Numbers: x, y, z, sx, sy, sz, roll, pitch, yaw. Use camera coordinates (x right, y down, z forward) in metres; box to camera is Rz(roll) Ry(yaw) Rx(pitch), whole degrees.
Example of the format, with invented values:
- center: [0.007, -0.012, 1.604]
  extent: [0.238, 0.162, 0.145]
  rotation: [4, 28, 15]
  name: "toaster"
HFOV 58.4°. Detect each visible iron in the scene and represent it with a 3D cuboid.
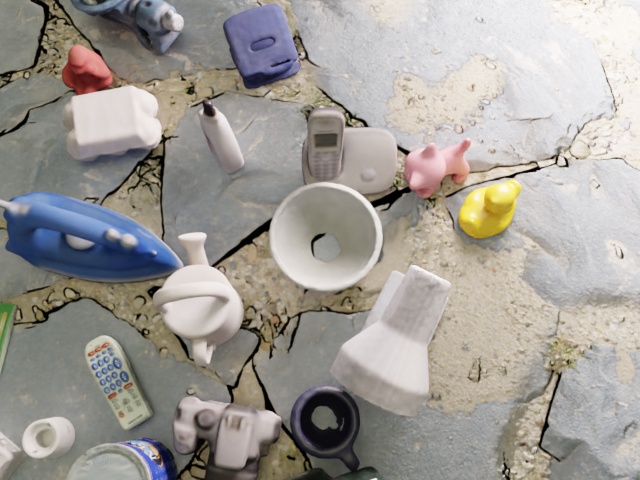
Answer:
- center: [-0.333, -0.008, 0.825]
  extent: [0.258, 0.141, 0.119]
  rotation: [14, 74, 3]
  name: "iron"

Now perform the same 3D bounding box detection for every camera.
- center: [-0.131, 0.288, 0.764]
  extent: [0.143, 0.101, 0.137]
  rotation: [8, 74, 2]
  name: "camera"

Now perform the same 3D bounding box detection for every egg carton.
- center: [-0.330, -0.184, 0.913]
  extent: [0.150, 0.069, 0.107]
  rotation: [-13, 74, -5]
  name: "egg carton"

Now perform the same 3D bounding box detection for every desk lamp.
- center: [0.103, 0.124, 0.756]
  extent: [0.118, 0.213, 0.203]
  rotation: [26, 75, 7]
  name: "desk lamp"

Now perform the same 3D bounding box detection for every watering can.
- center: [-0.168, 0.078, 0.775]
  extent: [0.101, 0.194, 0.173]
  rotation: [-27, 76, -8]
  name: "watering can"

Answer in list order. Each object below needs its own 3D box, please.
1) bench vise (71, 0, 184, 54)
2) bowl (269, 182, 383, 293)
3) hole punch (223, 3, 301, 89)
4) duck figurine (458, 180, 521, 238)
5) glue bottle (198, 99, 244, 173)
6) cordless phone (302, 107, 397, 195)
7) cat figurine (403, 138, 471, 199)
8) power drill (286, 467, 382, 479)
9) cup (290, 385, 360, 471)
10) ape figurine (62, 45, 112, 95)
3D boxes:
- center: [-0.310, -0.410, 0.900]
  extent: [0.207, 0.220, 0.121]
  rotation: [12, 74, 3]
  name: "bench vise"
- center: [0.008, 0.003, 0.861]
  extent: [0.167, 0.075, 0.167]
  rotation: [0, 74, -1]
  name: "bowl"
- center: [-0.094, -0.319, 0.944]
  extent: [0.109, 0.091, 0.101]
  rotation: [-22, 75, -7]
  name: "hole punch"
- center: [0.264, -0.053, 0.876]
  extent: [0.104, 0.086, 0.077]
  rotation: [-37, 77, -10]
  name: "duck figurine"
- center: [-0.154, -0.164, 0.856]
  extent: [0.037, 0.173, 0.078]
  rotation: [-34, 77, -10]
  name: "glue bottle"
- center: [0.045, -0.136, 0.845]
  extent: [0.147, 0.185, 0.094]
  rotation: [-6, 74, -2]
  name: "cordless phone"
- center: [0.177, -0.117, 0.876]
  extent: [0.128, 0.118, 0.067]
  rotation: [-28, 76, -8]
  name: "cat figurine"
- center: [-0.031, 0.339, 0.695]
  extent: [0.229, 0.208, 0.075]
  rotation: [-21, 75, -6]
  name: "power drill"
- center: [0.015, 0.257, 0.778]
  extent: [0.092, 0.095, 0.117]
  rotation: [-34, 77, -10]
  name: "cup"
- center: [-0.381, -0.280, 0.928]
  extent: [0.077, 0.092, 0.076]
  rotation: [12, 74, 3]
  name: "ape figurine"
